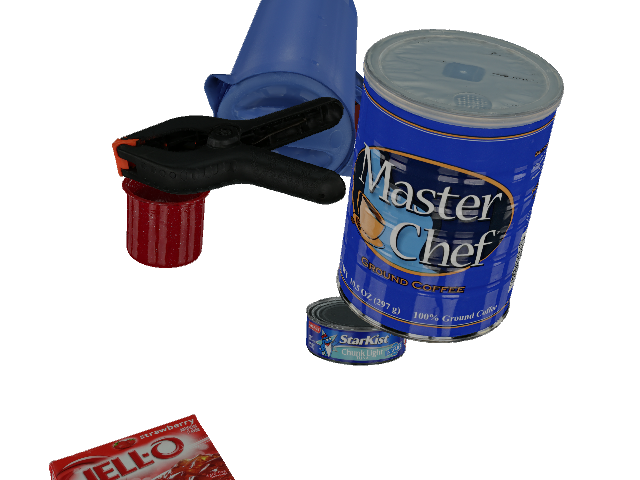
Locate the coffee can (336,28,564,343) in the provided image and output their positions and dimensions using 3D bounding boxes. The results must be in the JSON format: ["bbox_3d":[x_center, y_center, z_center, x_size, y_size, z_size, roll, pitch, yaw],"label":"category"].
[{"bbox_3d":[0.067,-0.030,0.583,0.102,0.140,0.103,4,34,-3],"label":"coffee can"}]

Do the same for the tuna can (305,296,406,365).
[{"bbox_3d":[0.030,0.075,0.895,0.086,0.034,0.086,2,14,-1],"label":"tuna can"}]

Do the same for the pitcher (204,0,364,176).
[{"bbox_3d":[-0.014,-0.165,1.068,0.145,0.149,0.242,-9,38,15],"label":"pitcher"}]

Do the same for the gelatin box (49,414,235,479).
[{"bbox_3d":[-0.097,0.137,0.586,0.089,0.030,0.073,-15,28,-20],"label":"gelatin box"}]

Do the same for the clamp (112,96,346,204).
[{"bbox_3d":[-0.059,-0.069,0.770,0.171,0.039,0.120,5,32,8],"label":"clamp"}]

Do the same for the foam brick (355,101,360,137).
[{"bbox_3d":[0.009,-0.152,1.280,0.078,0.053,0.051,17,32,21],"label":"foam brick"}]

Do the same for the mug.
[{"bbox_3d":[-0.170,-0.029,1.152,0.093,0.081,0.117,-4,29,-19],"label":"mug"}]
